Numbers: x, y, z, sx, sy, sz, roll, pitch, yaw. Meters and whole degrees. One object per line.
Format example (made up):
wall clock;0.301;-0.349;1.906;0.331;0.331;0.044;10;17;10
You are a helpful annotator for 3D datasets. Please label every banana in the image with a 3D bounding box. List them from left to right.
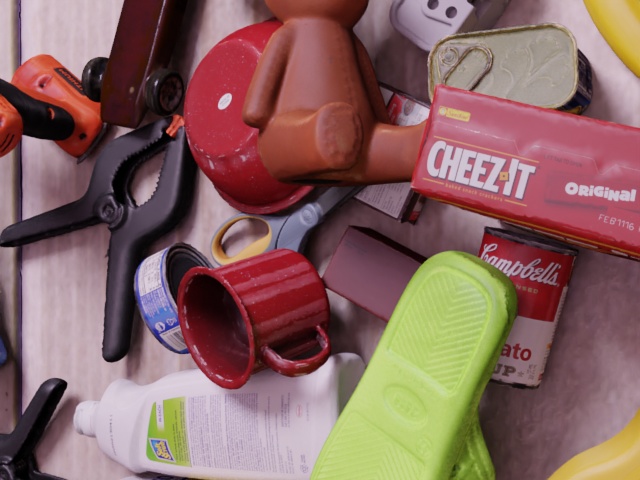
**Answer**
banana;0.222;-0.165;0.740;0.070;0.037;0.198;-24;80;24

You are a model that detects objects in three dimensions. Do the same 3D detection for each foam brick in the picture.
foam brick;0.050;0.029;0.802;0.078;0.051;0.053;30;98;21

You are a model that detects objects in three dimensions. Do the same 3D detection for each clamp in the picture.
clamp;-0.267;0.192;0.941;0.172;0.039;0.120;-16;82;22
clamp;-0.180;-0.024;0.910;0.165;0.036;0.210;35;101;20

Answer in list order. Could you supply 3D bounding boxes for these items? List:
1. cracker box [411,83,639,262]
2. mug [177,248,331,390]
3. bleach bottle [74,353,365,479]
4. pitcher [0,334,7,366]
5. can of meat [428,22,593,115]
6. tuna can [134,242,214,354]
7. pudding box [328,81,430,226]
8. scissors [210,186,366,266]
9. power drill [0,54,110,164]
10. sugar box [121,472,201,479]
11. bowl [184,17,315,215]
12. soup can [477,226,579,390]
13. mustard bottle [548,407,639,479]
cracker box;0.168;-0.031;0.665;0.164;0.213;0.072;16;94;22
mug;-0.039;0.060;0.785;0.117;0.081;0.093;35;130;38
bleach bottle;-0.088;0.140;0.853;0.251;0.068;0.102;-2;92;25
pitcher;-0.365;0.015;0.937;0.145;0.149;0.243;-25;82;2
can of meat;0.137;-0.113;0.750;0.102;0.083;0.057;-3;88;23
tuna can;-0.109;0.047;0.852;0.034;0.086;0.086;-25;79;22
pudding box;0.039;-0.075;0.817;0.114;0.039;0.090;29;102;24
scissors;-0.005;0.001;0.821;0.202;0.016;0.096;-16;91;37
power drill;-0.271;-0.128;0.870;0.184;0.187;0.057;44;106;16
sugar box;-0.086;0.216;0.834;0.176;0.093;0.048;4;90;23
bowl;-0.054;-0.103;0.821;0.162;0.055;0.162;-10;76;40
soup can;0.136;0.047;0.756;0.069;0.068;0.102;17;96;23
mustard bottle;0.248;0.142;0.709;0.096;0.058;0.192;44;105;0
